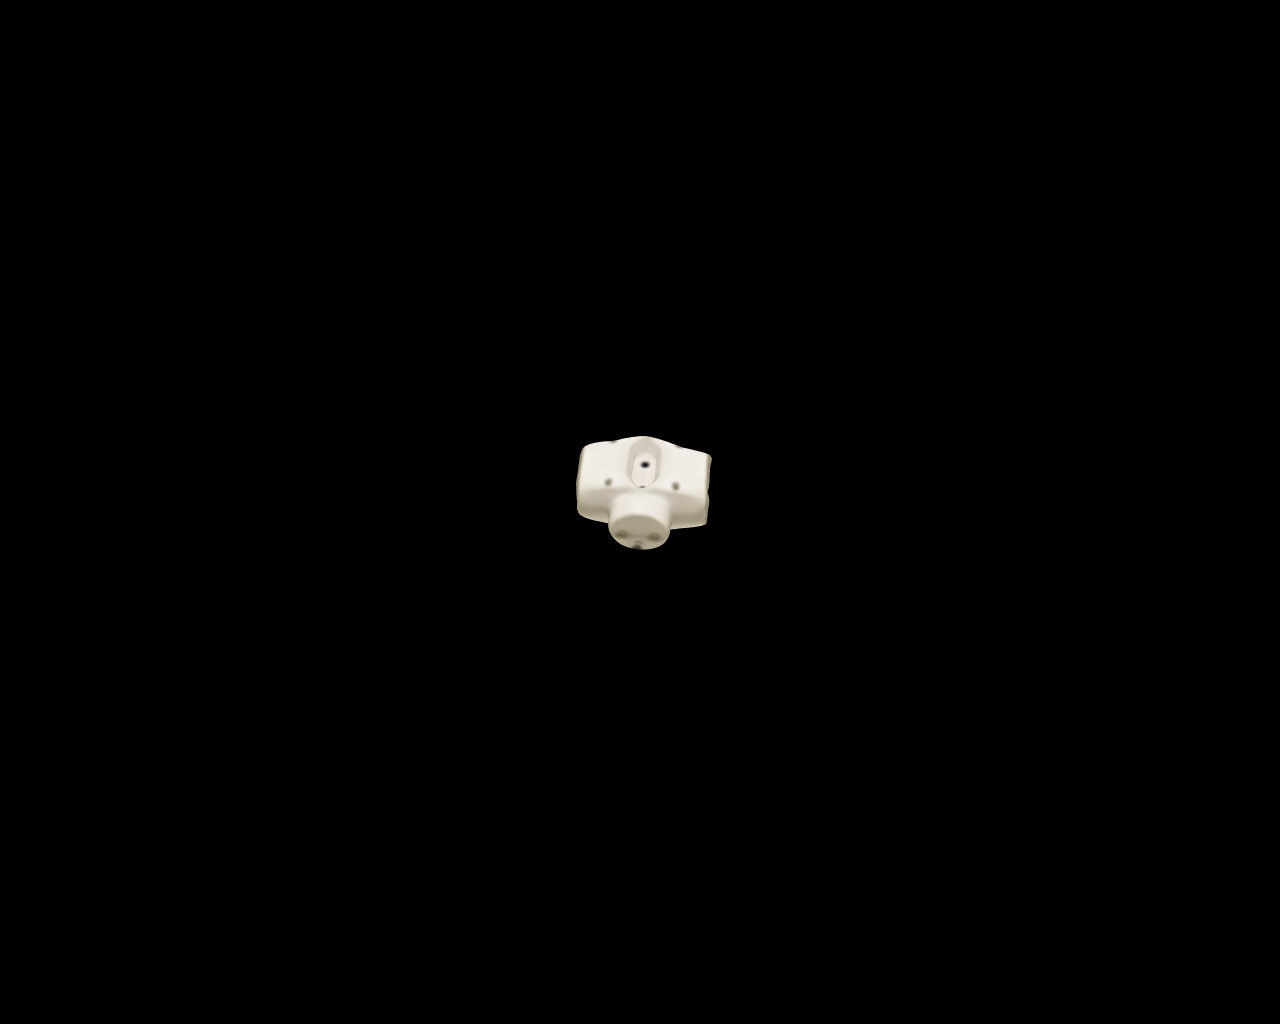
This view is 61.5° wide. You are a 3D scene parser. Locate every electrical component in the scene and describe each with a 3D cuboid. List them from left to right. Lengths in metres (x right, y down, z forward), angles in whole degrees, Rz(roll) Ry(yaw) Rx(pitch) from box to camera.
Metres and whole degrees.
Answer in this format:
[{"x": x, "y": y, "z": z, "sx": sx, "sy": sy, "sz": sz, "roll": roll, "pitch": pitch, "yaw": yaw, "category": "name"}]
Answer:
[{"x": 0.001, "y": -0.003, "z": 0.650, "sx": 0.077, "sy": 0.079, "sz": 0.043, "roll": 5, "pitch": -37, "yaw": 4, "category": "electrical component"}]
